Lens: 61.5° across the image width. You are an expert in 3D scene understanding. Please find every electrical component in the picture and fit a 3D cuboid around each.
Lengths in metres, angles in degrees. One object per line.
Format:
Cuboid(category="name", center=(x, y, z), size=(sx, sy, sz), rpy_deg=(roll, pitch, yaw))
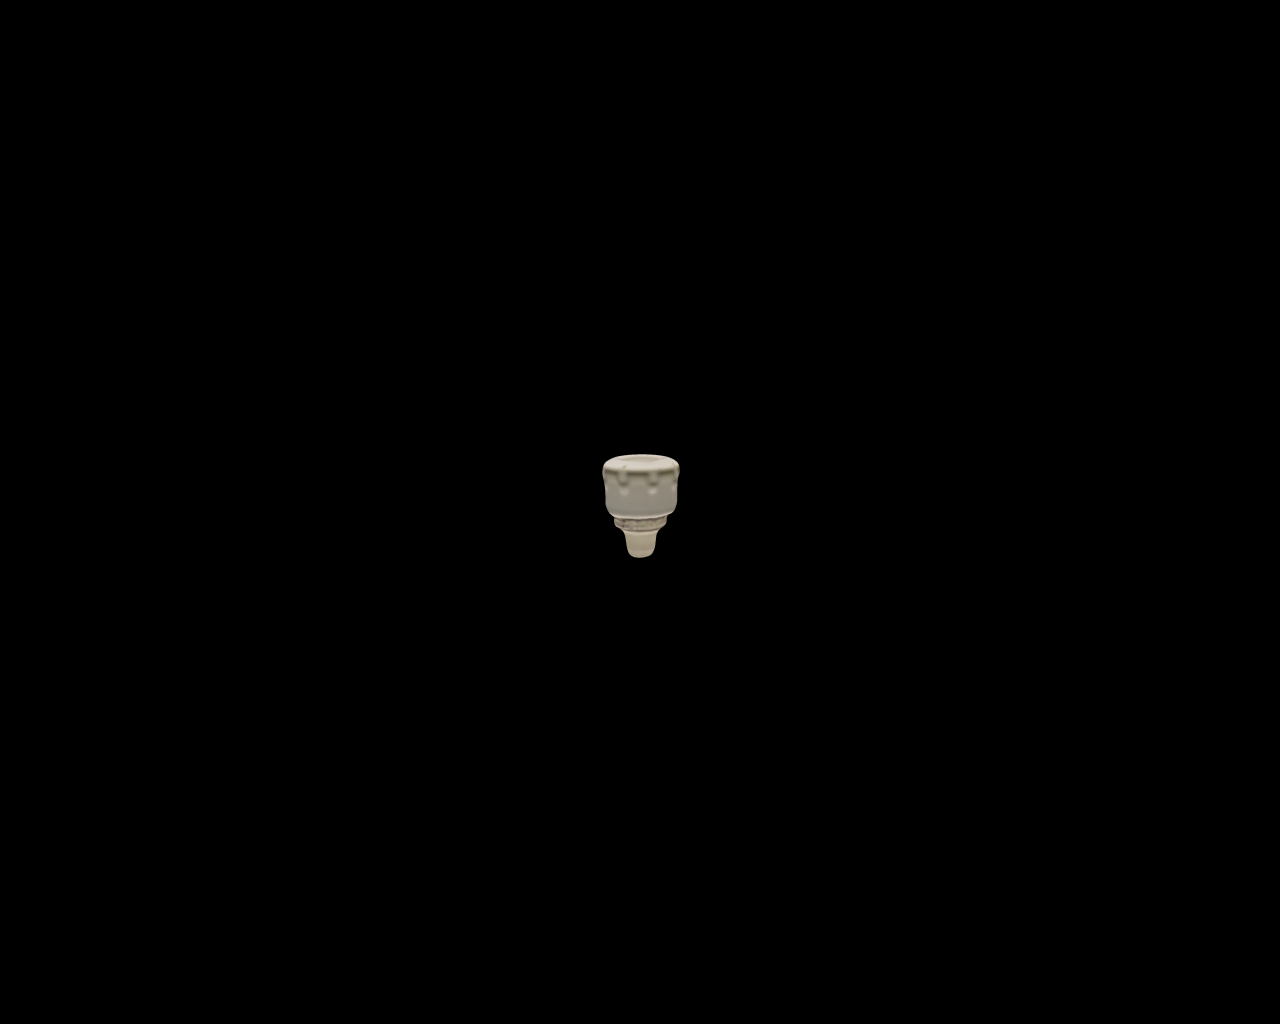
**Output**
Cuboid(category="electrical component", center=(0.001, -0.003, 0.650), size=(0.048, 0.062, 0.048), rpy_deg=(0, 10, 0))
